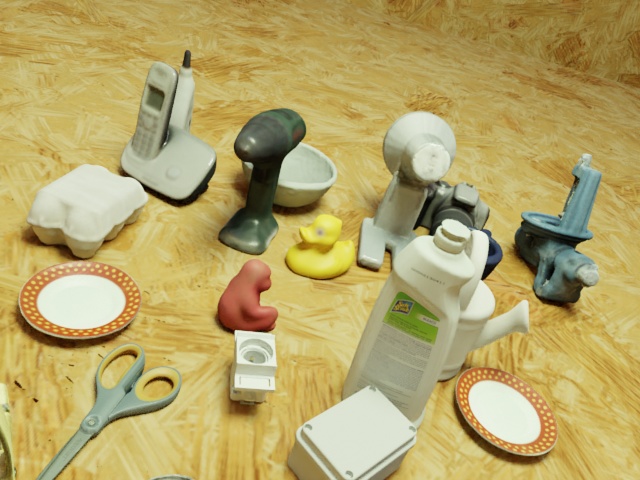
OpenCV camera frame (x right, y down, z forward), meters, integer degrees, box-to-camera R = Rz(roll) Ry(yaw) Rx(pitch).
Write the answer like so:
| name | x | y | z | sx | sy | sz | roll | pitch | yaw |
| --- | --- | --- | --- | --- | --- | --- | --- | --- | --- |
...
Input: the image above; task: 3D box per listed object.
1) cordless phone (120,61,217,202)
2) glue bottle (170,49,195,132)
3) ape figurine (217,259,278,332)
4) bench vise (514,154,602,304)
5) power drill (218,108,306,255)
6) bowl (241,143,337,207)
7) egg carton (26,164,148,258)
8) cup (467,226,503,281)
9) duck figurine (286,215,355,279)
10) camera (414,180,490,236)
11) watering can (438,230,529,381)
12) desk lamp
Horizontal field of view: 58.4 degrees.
| name | x | y | z | sx | sy | sz | roll | pitch | yaw |
| --- | --- | --- | --- | --- | --- | --- | --- | --- | --- |
| cordless phone | -0.224 | -0.164 | 0.877 | 0.147 | 0.185 | 0.094 | 27 | 34 | 14 |
| glue bottle | -0.241 | -0.248 | 1.001 | 0.037 | 0.173 | 0.078 | 15 | 33 | -5 |
| ape figurine | -0.084 | 0.064 | 0.699 | 0.076 | 0.092 | 0.077 | 3 | 36 | -22 |
| bench vise | 0.423 | -0.017 | 0.946 | 0.122 | 0.220 | 0.207 | -1 | 38 | -27 |
| power drill | -0.083 | -0.090 | 0.816 | 0.075 | 0.208 | 0.230 | 20 | 33 | 3 |
| bowl | -0.059 | -0.105 | 0.973 | 0.167 | 0.075 | 0.167 | 13 | 34 | -8 |
| egg carton | -0.307 | -0.043 | 0.766 | 0.107 | 0.069 | 0.150 | 21 | 33 | 4 |
| cup | 0.227 | 0.034 | 0.891 | 0.091 | 0.095 | 0.118 | 32 | 35 | 19 |
| duck figurine | 0.008 | 0.003 | 0.838 | 0.105 | 0.086 | 0.077 | 0 | 37 | -26 |
| camera | 0.219 | -0.043 | 0.993 | 0.143 | 0.101 | 0.137 | 23 | 33 | 7 |
| watering can | 0.172 | 0.075 | 0.714 | 0.173 | 0.194 | 0.101 | 9 | 34 | -14 |
| desk lamp | 0.145 | -0.082 | 0.911 | 0.118 | 0.213 | 0.203 | 16 | 33 | -3 |
